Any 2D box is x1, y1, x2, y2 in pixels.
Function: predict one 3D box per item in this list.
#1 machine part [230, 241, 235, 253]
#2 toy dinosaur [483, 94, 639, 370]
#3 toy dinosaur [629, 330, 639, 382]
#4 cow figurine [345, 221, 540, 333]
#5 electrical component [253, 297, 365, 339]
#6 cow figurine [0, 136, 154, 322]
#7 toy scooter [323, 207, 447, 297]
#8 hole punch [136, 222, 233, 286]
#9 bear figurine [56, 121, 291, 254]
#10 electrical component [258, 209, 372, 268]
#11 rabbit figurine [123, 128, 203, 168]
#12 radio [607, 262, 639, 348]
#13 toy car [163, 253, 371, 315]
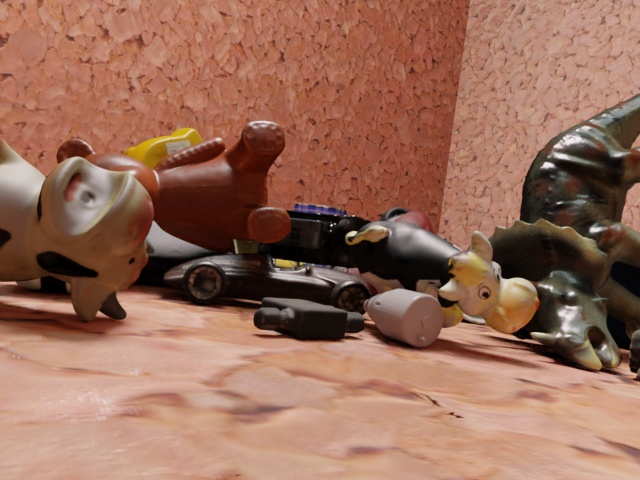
[{"bbox_3d":[-0.170,0.011,0.825,0.202,0.087,0.201,6,-1,24],"label":"machine part"},{"bbox_3d":[0.275,-0.040,0.552,0.192,0.405,0.131,20,-27,4],"label":"toy dinosaur"},{"bbox_3d":[0.400,0.080,0.393,0.471,0.105,0.199,-1,11,-28],"label":"toy dinosaur"},{"bbox_3d":[0.096,0.022,0.454,0.098,0.068,0.167,47,-20,-29],"label":"cow figurine"},{"bbox_3d":[-0.015,0.057,0.401,0.094,0.021,0.063,8,-1,-38],"label":"electrical component"},{"bbox_3d":[-0.192,-0.006,0.330,0.195,0.085,0.127,-6,-40,17],"label":"cow figurine"},{"bbox_3d":[0.103,0.034,0.681,0.184,0.075,0.135,-36,45,-27],"label":"toy scooter"},{"bbox_3d":[-0.170,0.014,0.599,0.142,0.092,0.116,10,36,-24],"label":"hole punch"},{"bbox_3d":[-0.141,-0.049,0.508,0.196,0.120,0.132,2,-7,-26],"label":"bear figurine"},{"bbox_3d":[-0.001,-0.002,0.605,0.115,0.058,0.134,5,-1,22],"label":"electrical component"},{"bbox_3d":[-0.237,-0.057,0.698,0.173,0.121,0.162,-5,21,45],"label":"rabbit figurine"},{"bbox_3d":[0.430,0.068,0.577,0.230,0.131,0.073,7,-2,37],"label":"radio"},{"bbox_3d":[-0.047,0.041,0.523,0.202,0.053,0.089,10,2,-14],"label":"toy car"}]
